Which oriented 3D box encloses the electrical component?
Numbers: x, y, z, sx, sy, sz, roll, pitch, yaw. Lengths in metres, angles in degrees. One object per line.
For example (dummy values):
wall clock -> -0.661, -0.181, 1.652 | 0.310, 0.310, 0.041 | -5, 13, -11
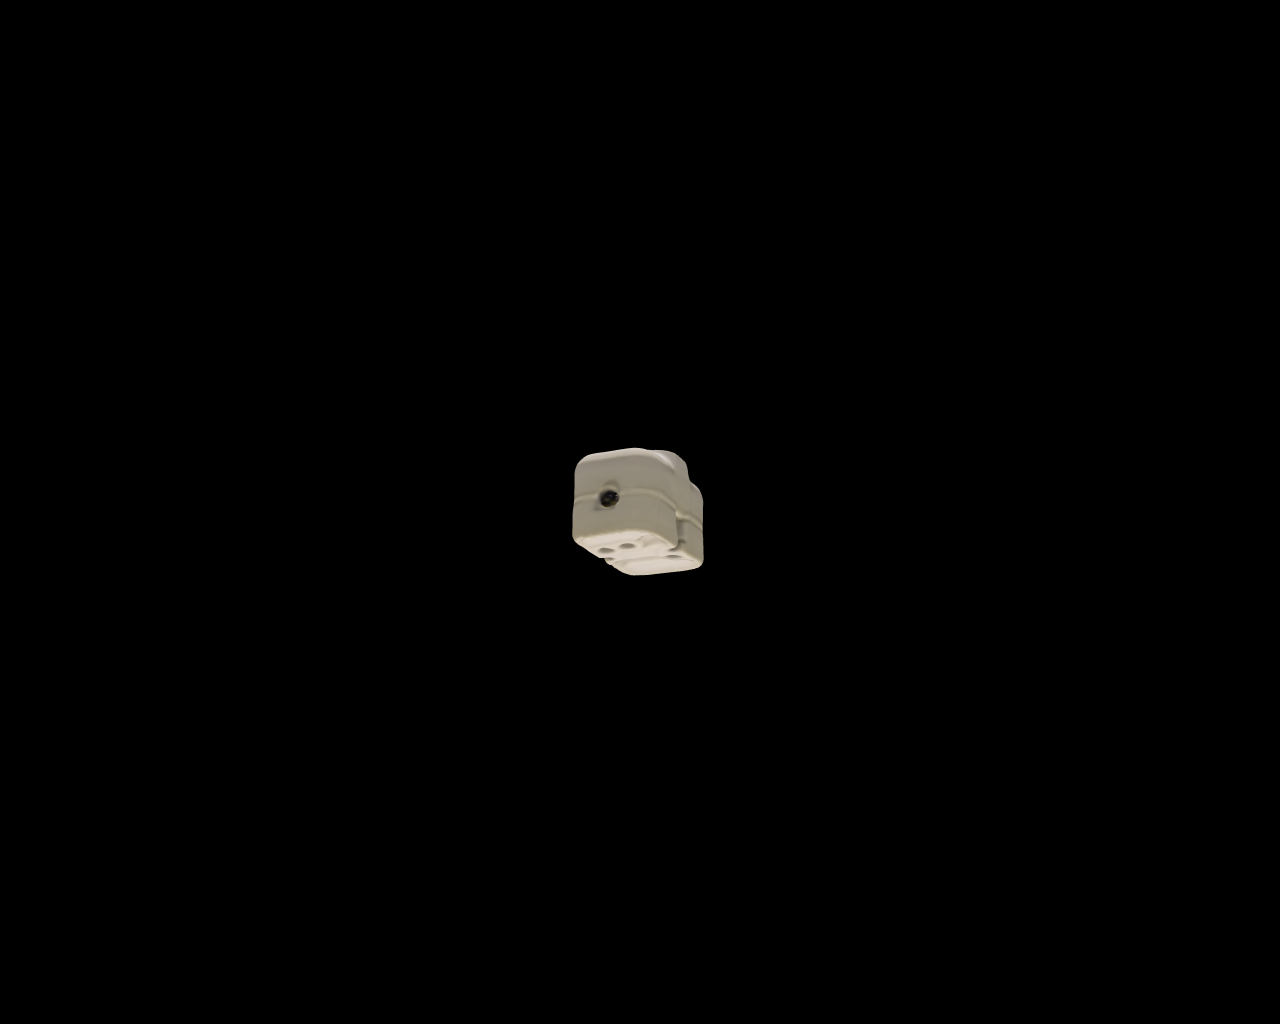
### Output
electrical component -> 0.001, -0.003, 0.650 | 0.054, 0.059, 0.095 | -8, -20, 22
